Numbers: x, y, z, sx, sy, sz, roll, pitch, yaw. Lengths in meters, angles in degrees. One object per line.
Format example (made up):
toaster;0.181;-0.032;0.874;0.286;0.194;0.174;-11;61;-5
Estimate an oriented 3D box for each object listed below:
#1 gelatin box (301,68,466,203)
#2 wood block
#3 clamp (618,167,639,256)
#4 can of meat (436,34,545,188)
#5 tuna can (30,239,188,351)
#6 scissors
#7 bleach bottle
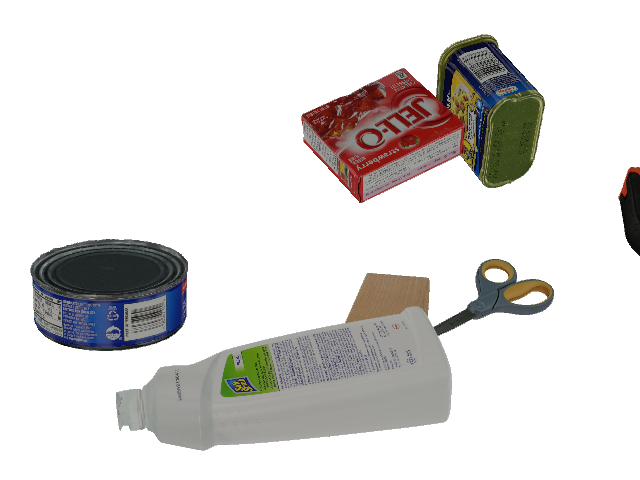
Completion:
gelatin box;0.043;-0.073;0.727;0.089;0.030;0.073;-27;53;-18
wood block;0.087;0.121;1.394;0.091;0.090;0.206;5;19;10
clamp;0.267;0.011;0.701;0.120;0.039;0.171;-4;45;-24
can of meat;0.142;-0.108;0.903;0.057;0.102;0.084;-18;49;-15
tuna can;-0.117;0.029;0.594;0.086;0.034;0.086;2;20;-1
scissors;0.163;0.061;1.151;0.201;0.016;0.096;-9;40;-29
bleach bottle;-0.031;0.111;0.829;0.250;0.068;0.102;-6;29;-9
